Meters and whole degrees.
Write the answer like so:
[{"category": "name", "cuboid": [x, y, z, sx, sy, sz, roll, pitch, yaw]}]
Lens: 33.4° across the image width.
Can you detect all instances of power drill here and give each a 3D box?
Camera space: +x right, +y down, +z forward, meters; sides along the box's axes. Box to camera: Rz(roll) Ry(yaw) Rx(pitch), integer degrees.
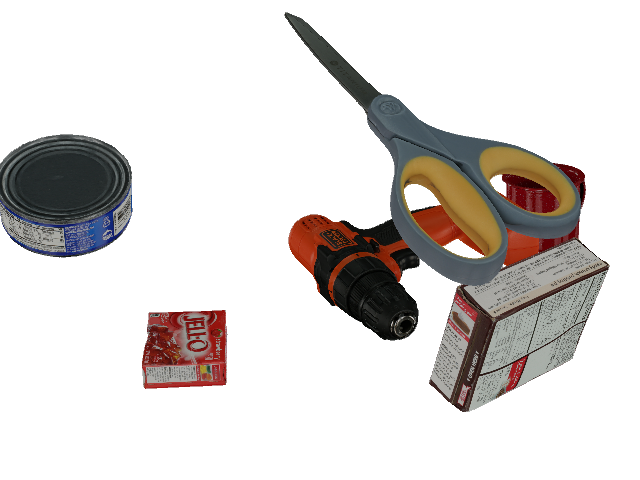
[{"category": "power drill", "cuboid": [0.086, 0.012, 0.898, 0.187, 0.057, 0.185, -14, 30, -21]}]

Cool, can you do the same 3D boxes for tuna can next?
[{"category": "tuna can", "cuboid": [-0.165, -0.029, 0.690, 0.086, 0.034, 0.086, 4, 43, -4]}]

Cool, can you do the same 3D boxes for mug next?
[{"category": "mug", "cuboid": [0.266, -0.041, 1.239, 0.117, 0.081, 0.093, -22, 28, -36]}]

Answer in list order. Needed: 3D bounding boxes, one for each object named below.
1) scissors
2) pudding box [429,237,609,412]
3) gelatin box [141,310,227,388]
[{"category": "scissors", "cuboid": [0.053, -0.056, 0.515, 0.096, 0.016, 0.202, -7, 46, -16]}, {"category": "pudding box", "cuboid": [0.132, 0.056, 0.710, 0.113, 0.090, 0.039, -21, 47, -33]}, {"category": "gelatin box", "cuboid": [-0.122, 0.097, 0.968, 0.073, 0.030, 0.089, -2, 28, -3]}]
